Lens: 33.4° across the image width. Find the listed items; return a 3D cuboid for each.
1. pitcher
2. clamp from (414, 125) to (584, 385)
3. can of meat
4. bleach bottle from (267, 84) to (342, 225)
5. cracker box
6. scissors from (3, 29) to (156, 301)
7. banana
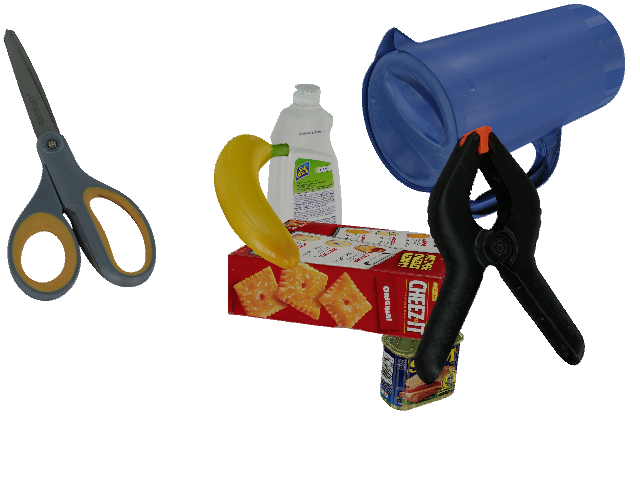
[{"bbox_3d":[0.173,-0.134,1.006,0.242,0.149,0.145,-22,46,-29],"label":"pitcher"},{"bbox_3d":[0.104,0.013,0.707,0.120,0.171,0.039,-14,-3,-23],"label":"clamp"},{"bbox_3d":[0.124,0.156,1.331,0.101,0.084,0.058,-12,29,-28],"label":"can of meat"},{"bbox_3d":[-0.015,-0.063,1.279,0.102,0.251,0.068,-13,29,-33],"label":"bleach bottle"},{"bbox_3d":[0.036,0.037,1.071,0.214,0.072,0.164,7,15,19],"label":"cracker box"},{"bbox_3d":[-0.180,-0.043,0.668,0.096,0.202,0.016,-33,-17,-23],"label":"scissors"},{"bbox_3d":[-0.055,-0.043,0.897,0.069,0.037,0.198,4,34,-7],"label":"banana"}]
